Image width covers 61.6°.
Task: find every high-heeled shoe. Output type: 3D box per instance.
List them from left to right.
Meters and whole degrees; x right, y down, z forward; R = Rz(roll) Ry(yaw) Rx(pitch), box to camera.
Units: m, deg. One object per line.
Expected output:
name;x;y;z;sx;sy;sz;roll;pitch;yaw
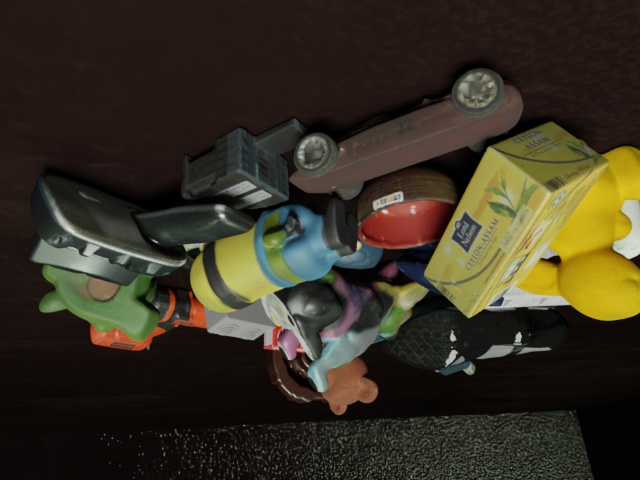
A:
high-heeled shoe;0.223;0.135;0.779;0.249;0.086;0.145;-9;172;32

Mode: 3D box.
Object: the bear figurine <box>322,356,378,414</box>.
bear figurine;-0.001;0.158;0.800;0.132;0.196;0.120;6;153;-35

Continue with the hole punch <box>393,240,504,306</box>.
hole punch;0.157;0.034;0.659;0.116;0.092;0.142;1;-178;-11

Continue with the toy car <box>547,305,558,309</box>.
toy car;0.305;0.095;0.840;0.109;0.103;0.162;18;145;-38

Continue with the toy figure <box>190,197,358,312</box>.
toy figure;-0.051;0.015;0.531;0.180;0.089;0.082;-15;124;28

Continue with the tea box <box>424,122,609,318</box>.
tea box;0.175;-0.015;0.502;0.098;0.068;0.169;-23;146;-33

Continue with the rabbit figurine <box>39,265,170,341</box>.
rabbit figurine;-0.260;0.061;0.661;0.159;0.121;0.170;3;169;-8

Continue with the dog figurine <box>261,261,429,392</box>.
dog figurine;0.043;0.076;0.700;0.219;0.109;0.191;-31;125;-26

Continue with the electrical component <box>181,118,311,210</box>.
electrical component;-0.061;-0.065;0.495;0.119;0.048;0.074;-16;154;27

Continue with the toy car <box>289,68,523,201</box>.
toy car;0.068;-0.087;0.461;0.202;0.053;0.089;-17;166;19

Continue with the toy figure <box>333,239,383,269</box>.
toy figure;-0.002;0.000;0.634;0.154;0.058;0.064;12;143;-21

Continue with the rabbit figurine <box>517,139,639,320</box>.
rabbit figurine;0.263;0.004;0.551;0.122;0.173;0.162;4;150;-27

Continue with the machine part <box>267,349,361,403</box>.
machine part;-0.010;0.198;0.934;0.179;0.179;0.056;5;156;-20

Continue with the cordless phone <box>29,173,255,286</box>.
cordless phone;-0.164;-0.016;0.492;0.184;0.088;0.146;-8;158;37

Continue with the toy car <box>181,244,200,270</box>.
toy car;-0.104;0.026;0.676;0.074;0.056;0.201;-9;154;24

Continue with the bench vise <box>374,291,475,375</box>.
bench vise;0.167;0.161;0.886;0.224;0.129;0.240;-32;122;25
